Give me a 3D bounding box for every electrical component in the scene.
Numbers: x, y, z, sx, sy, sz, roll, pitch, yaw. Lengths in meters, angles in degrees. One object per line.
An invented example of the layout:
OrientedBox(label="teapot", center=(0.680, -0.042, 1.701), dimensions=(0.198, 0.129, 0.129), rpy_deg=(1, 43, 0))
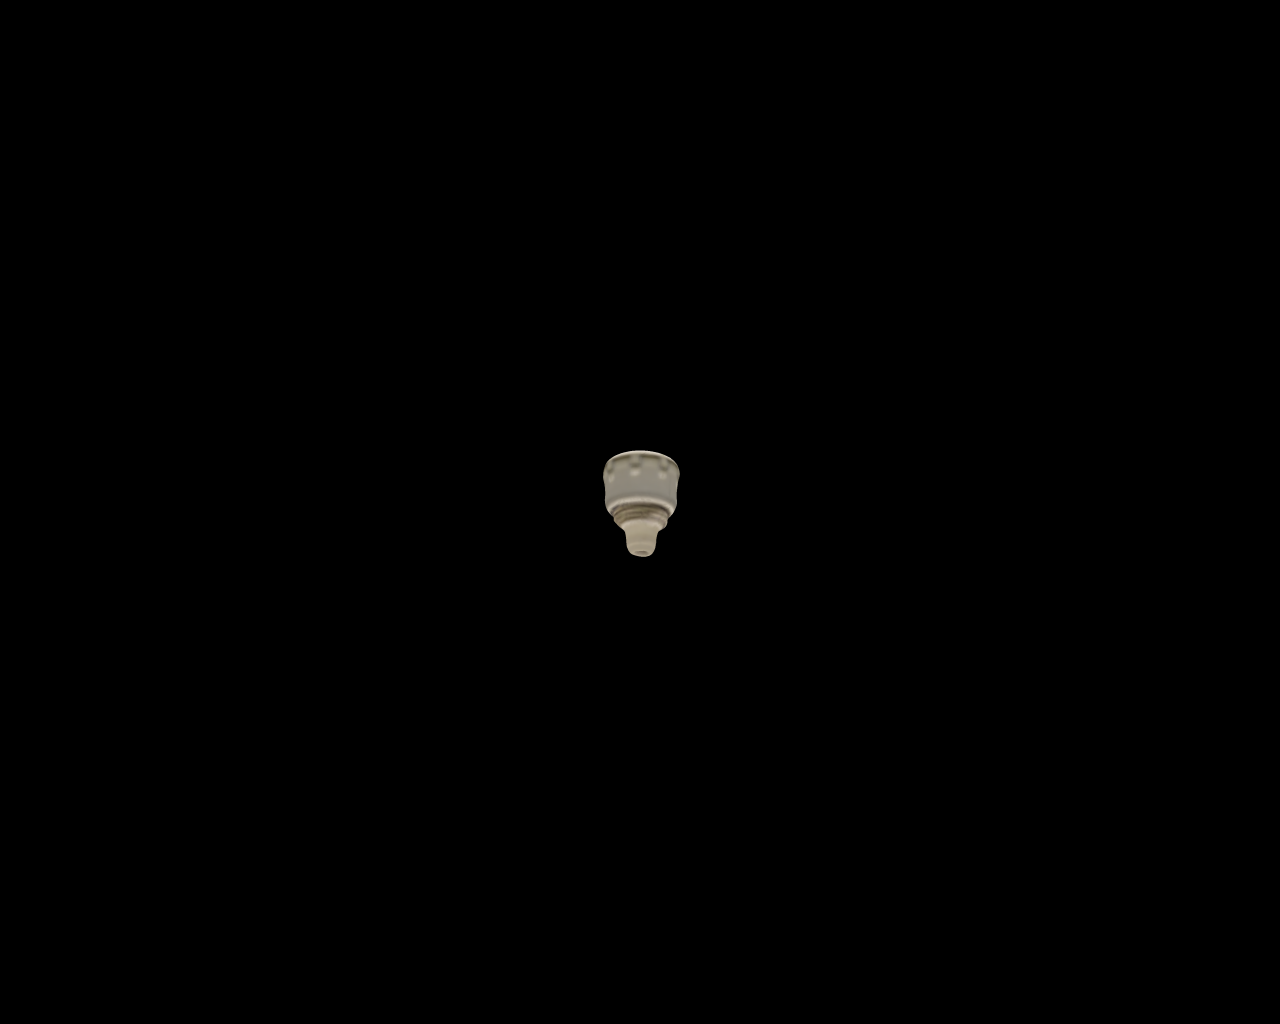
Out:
OrientedBox(label="electrical component", center=(0.001, -0.003, 0.650), dimensions=(0.048, 0.062, 0.048), rpy_deg=(0, -22, 0))
